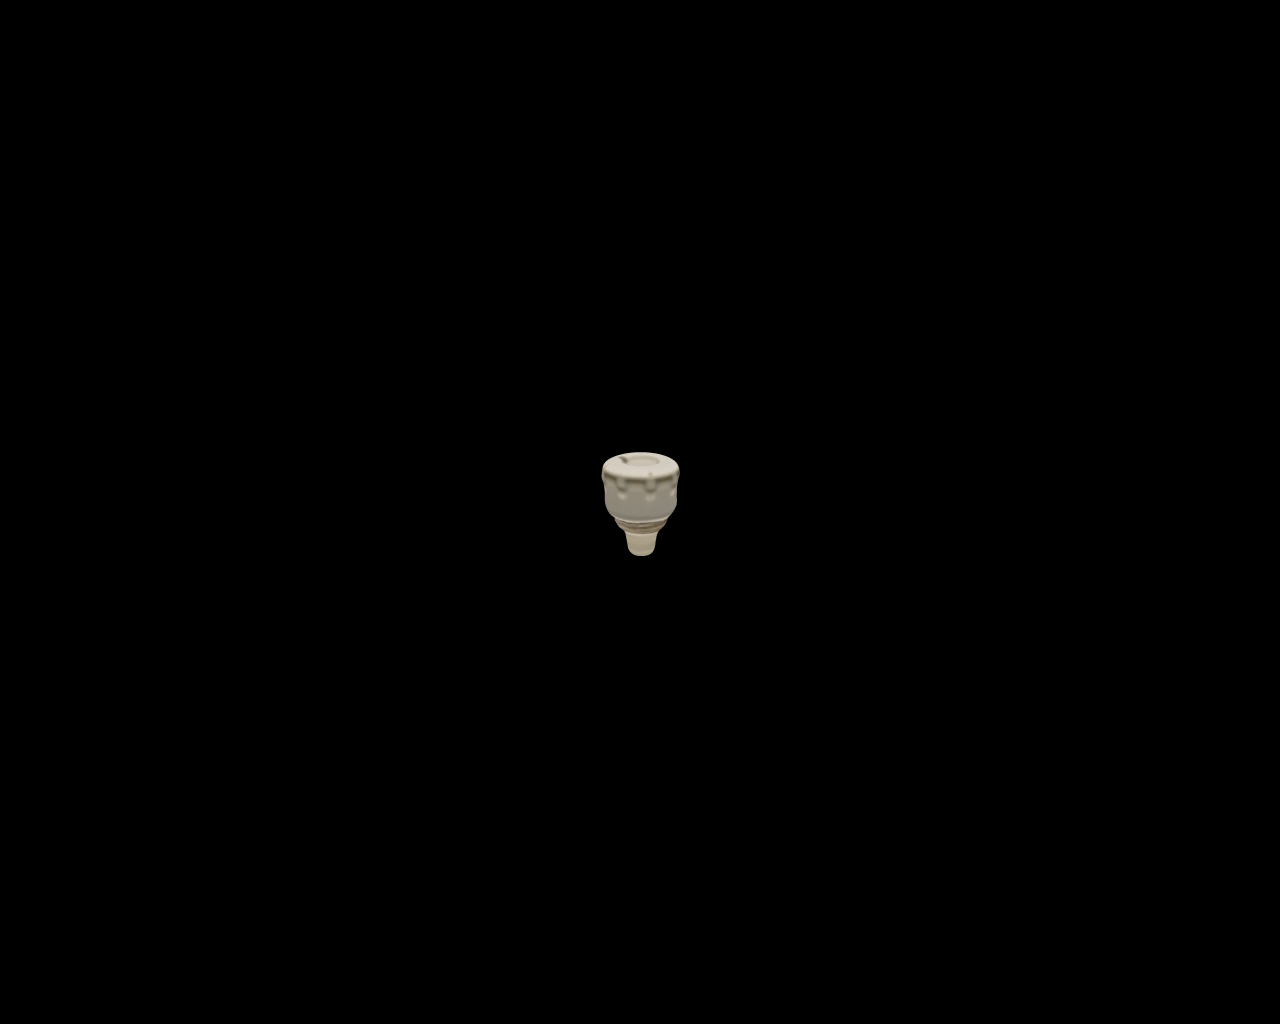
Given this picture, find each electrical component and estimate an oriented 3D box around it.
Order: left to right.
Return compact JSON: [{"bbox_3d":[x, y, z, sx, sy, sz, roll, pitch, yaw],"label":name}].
[{"bbox_3d":[0.001,-0.003,0.650,0.048,0.062,0.048,0,20,0],"label":"electrical component"}]
